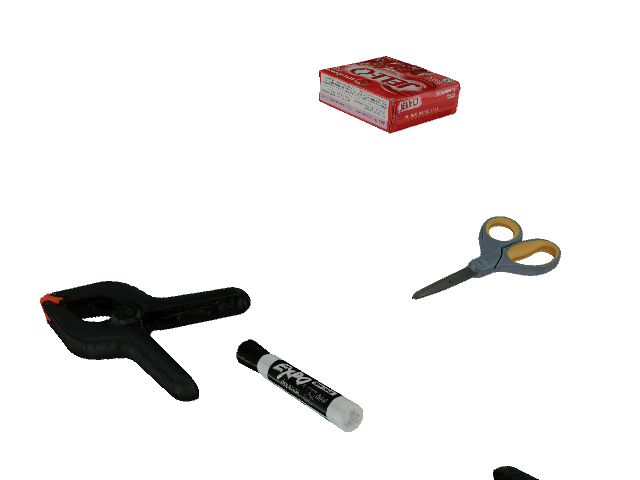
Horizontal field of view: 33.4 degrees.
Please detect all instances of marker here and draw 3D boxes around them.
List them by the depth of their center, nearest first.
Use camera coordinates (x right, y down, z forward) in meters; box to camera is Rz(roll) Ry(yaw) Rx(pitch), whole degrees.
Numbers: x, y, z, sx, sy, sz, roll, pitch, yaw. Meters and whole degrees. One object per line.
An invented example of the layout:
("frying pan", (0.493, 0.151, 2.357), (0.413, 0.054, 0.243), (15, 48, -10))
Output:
("marker", (-0.017, 0.094, 0.713), (0.020, 0.020, 0.121), (0, 17, -41))

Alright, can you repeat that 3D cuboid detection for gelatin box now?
("gelatin box", (0.054, -0.118, 0.845), (0.073, 0.030, 0.089), (-19, 33, -35))

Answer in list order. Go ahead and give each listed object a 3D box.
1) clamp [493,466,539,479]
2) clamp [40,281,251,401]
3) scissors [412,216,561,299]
("clamp", (0.218, 0.245, 0.828), (0.210, 0.036, 0.164), (0, 33, 26))
("clamp", (-0.145, 0.065, 0.877), (0.172, 0.039, 0.120), (18, 38, 22))
("scissors", (0.157, 0.015, 1.097), (0.201, 0.016, 0.096), (-8, 42, -28))
